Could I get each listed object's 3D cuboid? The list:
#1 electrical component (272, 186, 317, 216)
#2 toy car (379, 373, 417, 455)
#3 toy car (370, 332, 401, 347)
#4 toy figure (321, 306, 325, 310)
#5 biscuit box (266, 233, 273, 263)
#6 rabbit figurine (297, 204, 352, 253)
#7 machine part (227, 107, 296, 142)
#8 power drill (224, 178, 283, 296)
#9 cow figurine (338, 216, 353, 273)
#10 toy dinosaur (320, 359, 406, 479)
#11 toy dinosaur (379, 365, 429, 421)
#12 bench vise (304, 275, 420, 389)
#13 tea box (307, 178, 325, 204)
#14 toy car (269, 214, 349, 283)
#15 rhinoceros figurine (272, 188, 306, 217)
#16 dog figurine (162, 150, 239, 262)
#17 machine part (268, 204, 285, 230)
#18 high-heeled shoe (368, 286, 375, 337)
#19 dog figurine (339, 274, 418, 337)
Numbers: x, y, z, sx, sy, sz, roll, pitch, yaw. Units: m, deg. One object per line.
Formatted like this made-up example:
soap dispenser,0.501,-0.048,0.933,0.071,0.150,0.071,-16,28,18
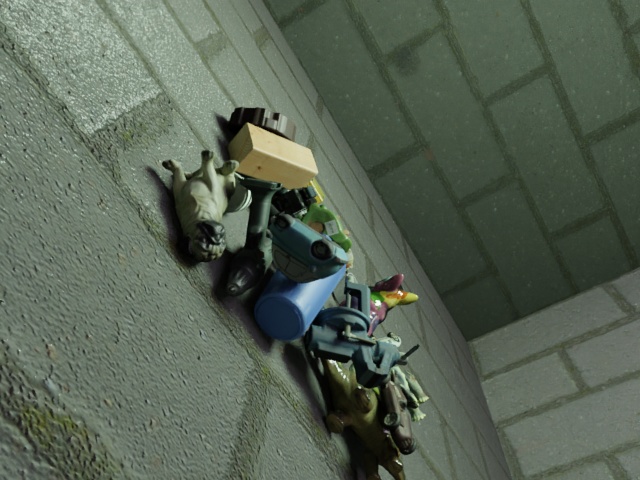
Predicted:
electrical component,-0.073,-0.091,1.360,0.058,0.134,0.115,62,13,-3
toy car,0.160,0.354,1.128,0.089,0.053,0.202,57,11,-19
toy car,0.164,0.304,1.495,0.056,0.073,0.201,52,24,25
toy figure,-0.024,0.135,1.277,0.154,0.058,0.064,65,20,-6
biscuit box,-0.073,0.022,1.305,0.063,0.059,0.202,66,16,15
rabbit figurine,-0.003,-0.004,1.311,0.170,0.121,0.159,72,-8,-65
machine part,-0.150,-0.294,1.408,0.179,0.180,0.056,26,74,-65
power drill,-0.124,-0.014,1.020,0.232,0.086,0.207,-46,139,-79
cow figurine,0.045,0.022,1.621,0.195,0.085,0.127,-120,-151,-53
toy dinosaur,0.078,0.354,1.163,0.471,0.105,0.198,63,9,4
toy dinosaur,0.199,0.391,1.464,0.192,0.131,0.405,62,9,-1
bench vise,0.081,0.177,1.123,0.128,0.224,0.241,99,-3,-47
tea box,-0.068,-0.169,1.578,0.169,0.098,0.068,57,15,-12
toy car,-0.034,0.026,0.988,0.162,0.103,0.109,31,2,10
rhinoceros figurine,-0.081,-0.115,1.489,0.190,0.073,0.112,62,17,1
dog figurine,-0.202,-0.046,0.975,0.172,0.121,0.190,13,65,-66
machine part,-0.128,-0.071,1.281,0.039,0.084,0.139,-38,89,-36
high-heeled shoe,0.142,0.215,1.507,0.248,0.145,0.086,46,23,-40
dog figurine,0.133,0.176,1.329,0.108,0.219,0.192,53,15,-16
